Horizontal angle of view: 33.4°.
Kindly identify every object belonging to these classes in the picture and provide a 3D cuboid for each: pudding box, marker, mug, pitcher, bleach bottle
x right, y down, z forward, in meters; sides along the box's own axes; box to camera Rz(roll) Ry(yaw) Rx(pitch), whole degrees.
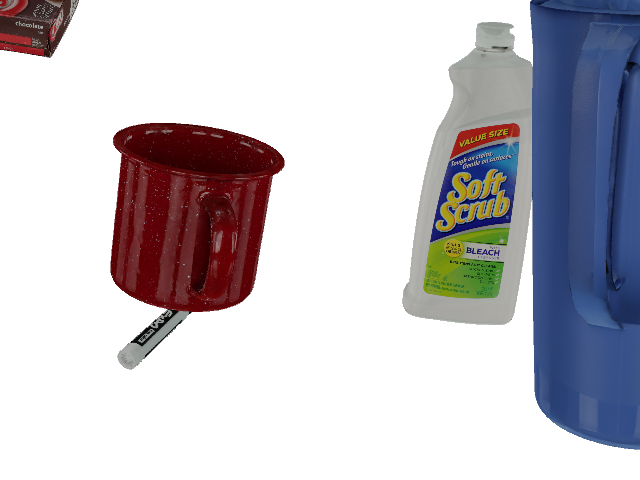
[{"bbox_3d":[-0.251,-0.196,0.875,0.090,0.039,0.113,9,35,-3],"label":"pudding box"},{"bbox_3d":[-0.141,0.077,0.959,0.020,0.020,0.121,0,25,27],"label":"marker"},{"bbox_3d":[-0.067,-0.008,0.578,0.093,0.081,0.117,1,22,-24],"label":"mug"},{"bbox_3d":[0.171,-0.012,0.574,0.149,0.243,0.145,-5,18,-14],"label":"pitcher"},{"bbox_3d":[0.128,-0.056,0.899,0.102,0.251,0.068,6,21,10],"label":"bleach bottle"}]
